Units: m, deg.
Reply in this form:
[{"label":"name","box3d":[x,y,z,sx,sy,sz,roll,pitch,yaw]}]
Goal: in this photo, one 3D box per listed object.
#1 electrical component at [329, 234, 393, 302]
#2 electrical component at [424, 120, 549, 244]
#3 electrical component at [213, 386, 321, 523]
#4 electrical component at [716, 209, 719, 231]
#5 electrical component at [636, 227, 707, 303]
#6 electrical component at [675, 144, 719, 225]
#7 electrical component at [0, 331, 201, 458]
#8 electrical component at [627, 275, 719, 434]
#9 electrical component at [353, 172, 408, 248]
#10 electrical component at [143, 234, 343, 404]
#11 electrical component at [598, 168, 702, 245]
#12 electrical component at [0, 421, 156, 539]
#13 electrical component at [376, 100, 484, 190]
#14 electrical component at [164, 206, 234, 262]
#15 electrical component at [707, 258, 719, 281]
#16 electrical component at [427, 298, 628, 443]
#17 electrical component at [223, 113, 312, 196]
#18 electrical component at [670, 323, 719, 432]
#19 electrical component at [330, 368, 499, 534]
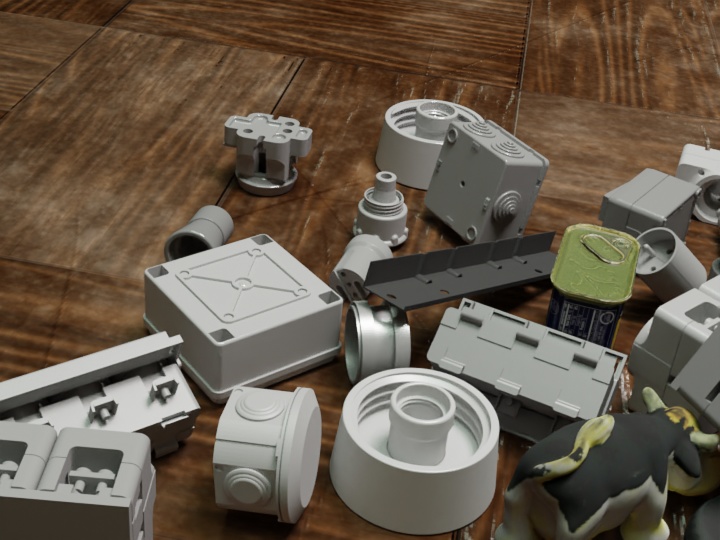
[{"label":"electrical component","box3d":[0.000,0.000,0.858,0.040,0.040,0.046,17,40,17]},{"label":"electrical component","box3d":[0.106,-0.074,0.935,0.048,0.099,0.100,-2,32,-35]},{"label":"electrical component","box3d":[-0.054,0.109,0.646,0.051,0.080,0.080,6,33,8]},{"label":"electrical component","box3d":[0.341,-0.031,0.957,0.040,0.040,0.078,-3,34,-13]},{"label":"electrical component","box3d":[0.255,0.005,0.867,0.081,0.043,0.043,39,14,-36]},{"label":"electrical component","box3d":[0.344,-0.077,1.019,0.089,0.050,0.055,16,34,15]},{"label":"electrical component","box3d":[-0.166,0.091,0.667,0.121,0.078,0.063,-17,61,-31]},{"label":"electrical component","box3d":[0.265,0.051,0.774,0.150,0.089,0.062,-21,42,-35]},{"label":"electrical component","box3d":[0.020,-0.053,0.920,0.048,0.062,0.048,4,33,-3]},{"label":"electrical component","box3d":[-0.085,0.032,0.779,0.109,0.056,0.109,-19,40,-33]},{"label":"electrical component","box3d":[0.253,-0.046,0.947,0.061,0.061,0.096,26,38,28]},{"label":"electrical component","box3d":[-0.191,0.130,0.581,0.150,0.089,0.061,5,33,-1]},{"label":"electrical component","box3d":[0.072,-0.129,1.046,0.108,0.060,0.108,4,33,-3]},{"label":"electrical component","box3d":[-0.128,-0.025,0.876,0.044,0.044,0.065,10,29,7]},{"label":"electrical component","box3d":[0.318,-0.004,0.898,0.045,0.055,0.045,4,33,-3]},{"label":"electrical component","box3d":[0.110,0.070,0.734,0.121,0.063,0.078,20,75,19]},{"label":"electrical component","box3d":[-0.085,-0.105,0.988,0.078,0.057,0.058,11,33,8]},{"label":"electrical component","box3d":[0.285,0.074,0.687,0.150,0.089,0.061,21,21,-40]},{"label":"electrical component","box3d":[0.037,0.106,0.681,0.108,0.060,0.108,4,33,-3]}]
